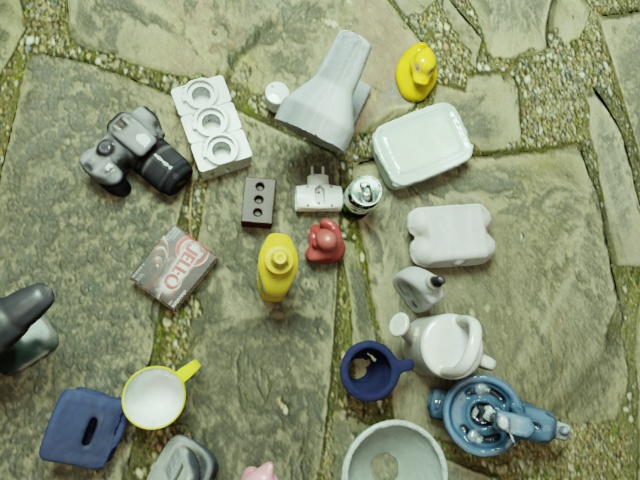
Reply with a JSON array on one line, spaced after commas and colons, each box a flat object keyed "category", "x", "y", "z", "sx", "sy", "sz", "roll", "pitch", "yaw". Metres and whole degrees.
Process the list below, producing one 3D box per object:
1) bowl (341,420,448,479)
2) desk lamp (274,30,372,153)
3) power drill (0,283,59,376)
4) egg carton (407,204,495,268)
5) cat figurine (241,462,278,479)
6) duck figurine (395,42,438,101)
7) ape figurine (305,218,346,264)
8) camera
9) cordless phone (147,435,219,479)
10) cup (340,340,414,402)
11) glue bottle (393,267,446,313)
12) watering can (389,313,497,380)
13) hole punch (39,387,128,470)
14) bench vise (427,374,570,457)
[{"category": "bowl", "x": 0.110, "y": 0.363, "z": 0.895, "sx": 0.167, "sy": 0.074, "sz": 0.167, "roll": 1, "pitch": 80, "yaw": -7}, {"category": "desk lamp", "x": 0.014, "y": -0.224, "z": 0.915, "sx": 0.118, "sy": 0.213, "sz": 0.203, "roll": 25, "pitch": 78, "yaw": -2}, {"category": "power drill", "x": -0.446, "y": 0.138, "z": 0.793, "sx": 0.230, "sy": 0.208, "sz": 0.075, "roll": -35, "pitch": 86, "yaw": -12}, {"category": "egg carton", "x": 0.223, "y": -0.006, "z": 0.978, "sx": 0.150, "sy": 0.069, "sz": 0.107, "roll": -5, "pitch": 81, "yaw": -8}, {"category": "cat figurine", "x": -0.105, "y": 0.385, "z": 0.841, "sx": 0.128, "sy": 0.117, "sz": 0.067, "roll": -42, "pitch": 87, "yaw": -12}, {"category": "duck figurine", "x": 0.179, "y": -0.310, "z": 1.017, "sx": 0.077, "sy": 0.086, "sz": 0.104, "roll": 10, "pitch": 79, "yaw": -5}, {"category": "ape figurine", "x": 0.009, "y": 0.003, "z": 0.936, "sx": 0.078, "sy": 0.092, "sz": 0.076, "roll": -44, "pitch": 88, "yaw": -12}, {"category": "camera", "x": -0.285, "y": -0.126, "z": 0.915, "sx": 0.137, "sy": 0.100, "sz": 0.143, "roll": 40, "pitch": 78, "yaw": 1}, {"category": "cordless phone", "x": -0.207, "y": 0.361, "z": 0.797, "sx": 0.094, "sy": 0.185, "sz": 0.148, "roll": 24, "pitch": 78, "yaw": -2}, {"category": "cup", "x": 0.084, "y": 0.204, "z": 0.909, "sx": 0.118, "sy": 0.095, "sz": 0.092, "roll": -8, "pitch": 81, "yaw": -9}, {"category": "glue bottle", "x": 0.165, "y": 0.074, "z": 0.903, "sx": 0.037, "sy": 0.173, "sz": 0.078, "roll": -32, "pitch": 85, "yaw": -11}, {"category": "watering can", "x": 0.190, "y": 0.163, "z": 0.880, "sx": 0.173, "sy": 0.194, "sz": 0.101, "roll": 1, "pitch": 80, "yaw": -7}, {"category": "hole punch", "x": -0.341, "y": 0.275, "z": 0.843, "sx": 0.101, "sy": 0.091, "sz": 0.109, "roll": 18, "pitch": 78, "yaw": -4}, {"category": "bench vise", "x": 0.287, "y": 0.261, "z": 0.862, "sx": 0.207, "sy": 0.219, "sz": 0.121, "roll": -5, "pitch": 81, "yaw": -8}]
